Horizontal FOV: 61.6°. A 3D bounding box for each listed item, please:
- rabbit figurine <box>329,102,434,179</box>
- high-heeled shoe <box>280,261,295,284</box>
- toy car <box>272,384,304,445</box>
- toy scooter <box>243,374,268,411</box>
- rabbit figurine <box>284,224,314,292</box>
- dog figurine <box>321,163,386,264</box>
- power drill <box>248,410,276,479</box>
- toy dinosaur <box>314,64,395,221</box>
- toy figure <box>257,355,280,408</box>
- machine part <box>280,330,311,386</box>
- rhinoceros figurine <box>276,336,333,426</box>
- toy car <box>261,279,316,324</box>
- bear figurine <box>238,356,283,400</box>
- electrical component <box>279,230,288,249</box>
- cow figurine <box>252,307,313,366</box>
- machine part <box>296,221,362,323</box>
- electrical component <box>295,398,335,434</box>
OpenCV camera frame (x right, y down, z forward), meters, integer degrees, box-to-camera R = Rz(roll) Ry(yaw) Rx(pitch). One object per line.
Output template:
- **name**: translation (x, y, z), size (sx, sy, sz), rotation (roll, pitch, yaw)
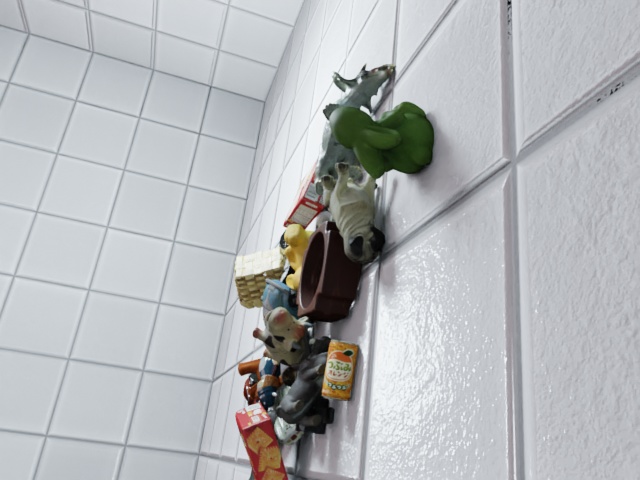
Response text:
- **rabbit figurine**: translation (0.096, -0.166, 0.911), size (0.159, 0.170, 0.121), rotation (-95, 22, -53)
- **high-heeled shoe**: translation (-0.073, 0.102, 1.517), size (0.145, 0.086, 0.248), rotation (-113, 42, -73)
- **toy car**: translation (-0.074, 0.392, 1.244), size (0.073, 0.056, 0.202), rotation (-43, 21, 5)
- **toy scooter**: translation (-0.200, 0.505, 1.653), size (0.184, 0.075, 0.135), rotation (-122, 45, -64)
- **rabbit figurine**: translation (-0.040, 0.067, 1.331), size (0.162, 0.122, 0.173), rotation (112, 163, -48)
- **dog figurine**: translation (0.060, -0.035, 1.060), size (0.172, 0.121, 0.190), rotation (111, 161, -74)
- **power drill**: translation (-0.136, 0.535, 1.357), size (0.232, 0.086, 0.207), rotation (-29, 53, 60)
- **toy dinosaur**: translation (0.052, -0.233, 1.279), size (0.192, 0.131, 0.404), rotation (-76, 2, -59)
- **toy figure**: translation (-0.123, 0.333, 1.295), size (0.154, 0.058, 0.064), rotation (-82, -7, -52)
- **machine part**: translation (-0.060, 0.273, 1.313), size (0.243, 0.079, 0.079), rotation (-102, 28, -57)
- **rhinoceros figurine**: translation (-0.015, 0.281, 1.077), size (0.112, 0.073, 0.190), rotation (-15, 37, 54)
- **toy car**: translation (-0.085, 0.170, 1.295), size (0.103, 0.161, 0.109), rotation (-51, 40, -11)
- **bear figurine**: translation (-0.147, 0.395, 1.450), size (0.196, 0.132, 0.120), rotation (-119, 7, -75)
- **electrical component**: translation (-0.098, 0.032, 1.714), size (0.115, 0.058, 0.134), rotation (124, 155, -60)
- **cow figurine**: translation (-0.075, 0.211, 1.163), size (0.085, 0.127, 0.194), rotation (-58, -25, -30)
- **machine part**: translation (0.020, 0.073, 1.165), size (0.201, 0.087, 0.201), rotation (139, 140, -67)
- **electrical component**: translation (-0.011, 0.360, 1.104), size (0.119, 0.048, 0.075), rotation (138, 142, -69)
